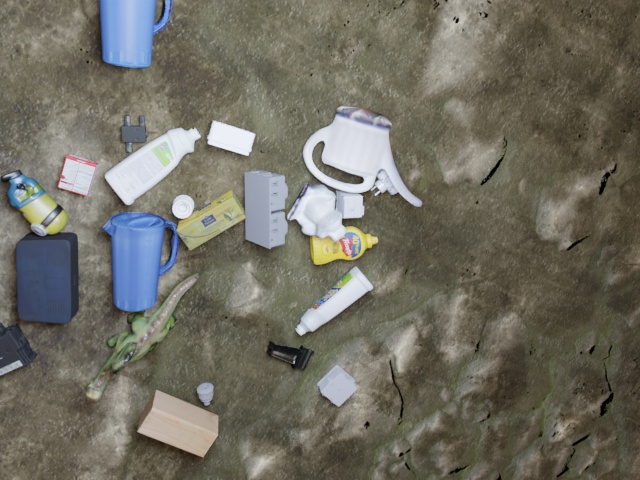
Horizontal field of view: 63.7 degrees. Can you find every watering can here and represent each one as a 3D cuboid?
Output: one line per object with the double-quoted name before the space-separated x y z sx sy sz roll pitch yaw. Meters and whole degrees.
"watering can" 0.132 -0.226 1.372 0.348 0.105 0.222 17 103 0

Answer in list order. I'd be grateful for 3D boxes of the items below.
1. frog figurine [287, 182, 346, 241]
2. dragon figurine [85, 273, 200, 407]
"frog figurine" 0.004 -0.070 1.389 0.159 0.122 0.138 31 80 -7
"dragon figurine" -0.465 0.262 1.333 0.121 0.245 0.408 40 97 -15
